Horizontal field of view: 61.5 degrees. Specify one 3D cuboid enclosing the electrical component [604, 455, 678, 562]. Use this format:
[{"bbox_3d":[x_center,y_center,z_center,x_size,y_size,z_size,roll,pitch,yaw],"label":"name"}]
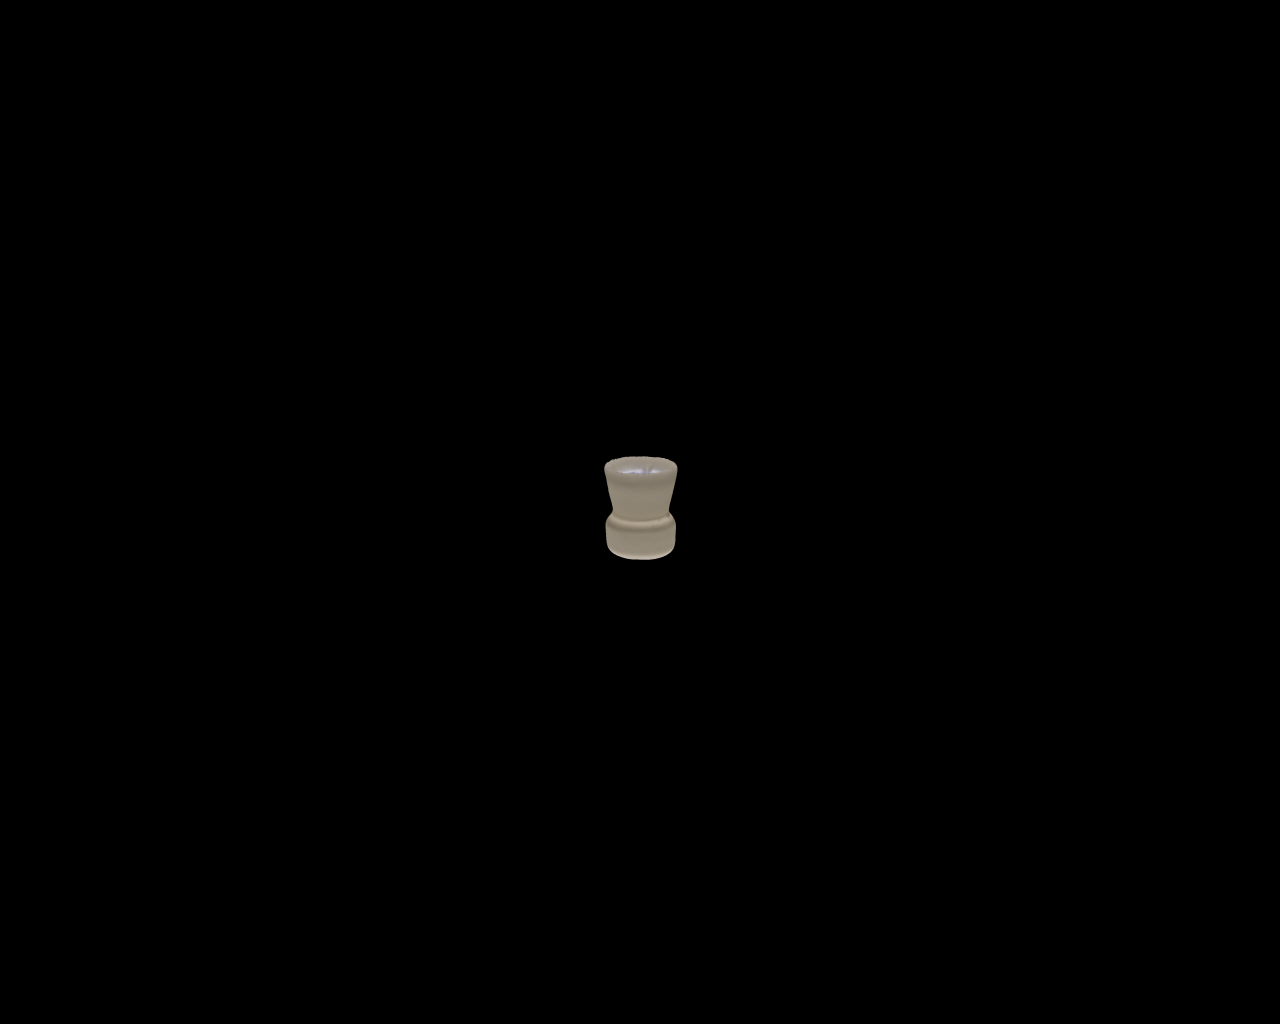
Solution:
[{"bbox_3d":[0.001,-0.003,0.650,0.045,0.055,0.045,0,18,0],"label":"electrical component"}]
